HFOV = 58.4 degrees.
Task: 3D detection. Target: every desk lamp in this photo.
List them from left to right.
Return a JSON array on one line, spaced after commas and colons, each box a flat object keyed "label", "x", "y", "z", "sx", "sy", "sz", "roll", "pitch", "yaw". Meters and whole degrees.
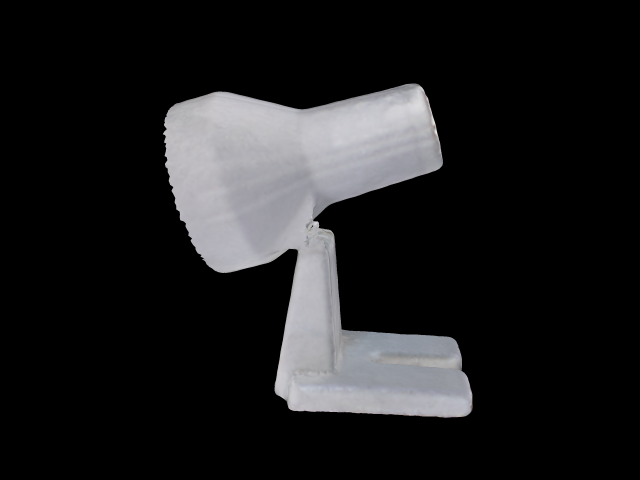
[{"label": "desk lamp", "x": 0.004, "y": 0.001, "z": 0.400, "sx": 0.203, "sy": 0.214, "sz": 0.118, "roll": 1, "pitch": 15, "yaw": 5}]
